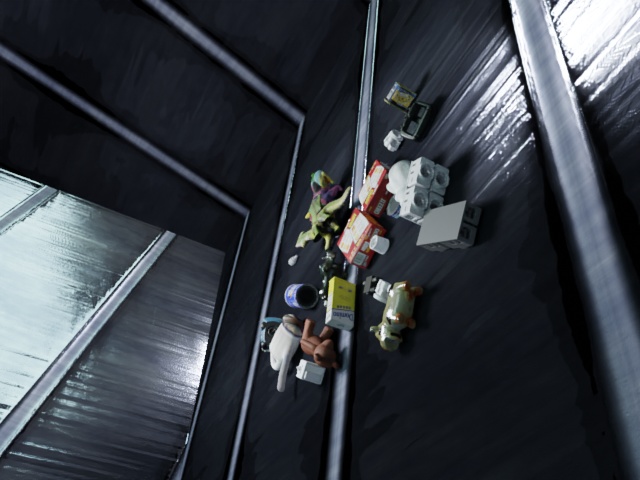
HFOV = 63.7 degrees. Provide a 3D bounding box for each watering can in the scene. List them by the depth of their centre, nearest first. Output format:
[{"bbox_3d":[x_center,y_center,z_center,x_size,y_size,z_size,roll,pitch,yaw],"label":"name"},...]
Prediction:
[{"bbox_3d":[-0.137,0.443,2.105,0.103,0.222,0.353,23,13,-18],"label":"watering can"}]

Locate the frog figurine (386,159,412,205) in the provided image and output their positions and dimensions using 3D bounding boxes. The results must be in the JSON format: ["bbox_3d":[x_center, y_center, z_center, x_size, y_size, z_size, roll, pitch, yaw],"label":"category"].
[{"bbox_3d":[0.274,-0.178,1.682,0.136,0.163,0.121,-10,-45,46],"label":"frog figurine"}]

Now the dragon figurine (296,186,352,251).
[{"bbox_3d":[0.007,-0.112,2.233,0.122,0.404,0.248,14,28,-34],"label":"dragon figurine"}]
